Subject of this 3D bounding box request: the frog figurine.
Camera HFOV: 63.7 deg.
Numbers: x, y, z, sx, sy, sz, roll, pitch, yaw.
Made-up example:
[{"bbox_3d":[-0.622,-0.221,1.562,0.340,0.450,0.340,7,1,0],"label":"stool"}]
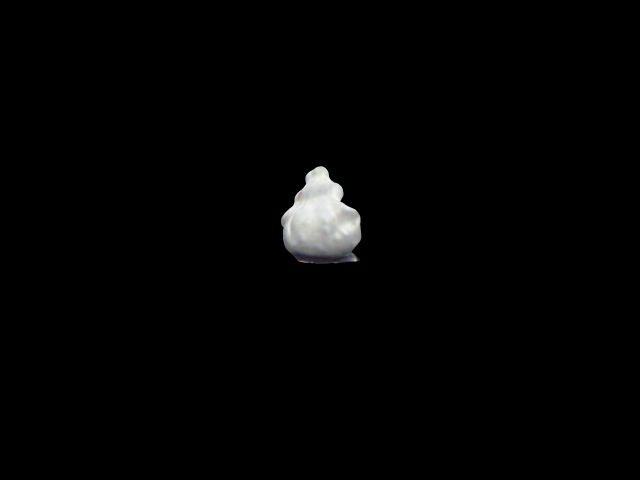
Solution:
[{"bbox_3d":[0.003,-0.043,0.850,0.137,0.159,0.123,3,4,36],"label":"frog figurine"}]
